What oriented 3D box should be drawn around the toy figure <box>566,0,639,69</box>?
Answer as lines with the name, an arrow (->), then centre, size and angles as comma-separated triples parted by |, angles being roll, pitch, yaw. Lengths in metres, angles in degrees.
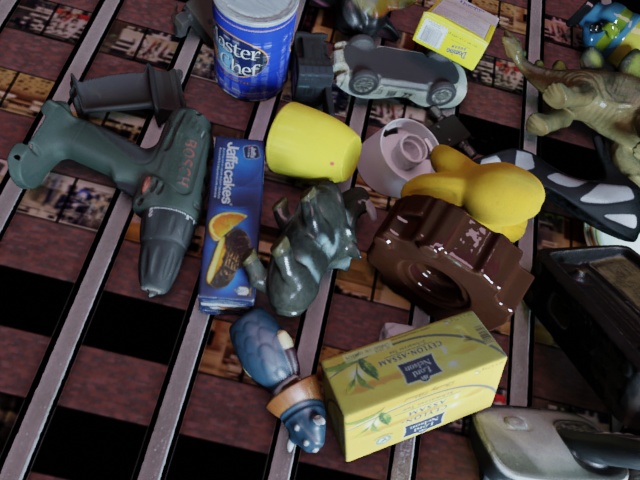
toy figure -> 0.473, -0.304, 0.823 | 0.180, 0.089, 0.082 | 43, 71, 8

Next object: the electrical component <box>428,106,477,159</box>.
electrical component -> 0.170, -0.141, 0.736 | 0.063, 0.021, 0.094 | -28, 74, -19

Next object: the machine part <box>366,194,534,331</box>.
machine part -> 0.132, 0.031, 0.575 | 0.179, 0.179, 0.056 | 33, 69, 6

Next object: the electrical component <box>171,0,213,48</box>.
electrical component -> -0.157, -0.313, 0.748 | 0.078, 0.045, 0.102 | 47, 67, -19

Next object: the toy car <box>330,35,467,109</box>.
toy car -> 0.109, -0.228, 0.740 | 0.202, 0.056, 0.073 | 3, 67, -16

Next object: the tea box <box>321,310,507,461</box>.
tea box -> 0.091, 0.146, 0.541 | 0.170, 0.098, 0.068 | -18, 45, -12

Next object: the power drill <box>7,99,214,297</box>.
power drill -> -0.230, -0.067, 0.605 | 0.207, 0.086, 0.232 | 15, 63, 1

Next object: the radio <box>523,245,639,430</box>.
radio -> 0.324, 0.090, 0.568 | 0.131, 0.073, 0.230 | 0, 28, -7

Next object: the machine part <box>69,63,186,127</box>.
machine part -> -0.240, -0.181, 0.677 | 0.139, 0.039, 0.084 | -7, 73, -14

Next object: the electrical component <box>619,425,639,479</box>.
electrical component -> 0.340, 0.237, 0.546 | 0.058, 0.114, 0.134 | 36, 66, 11

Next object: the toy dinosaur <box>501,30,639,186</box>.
toy dinosaur -> 0.455, -0.162, 0.752 | 0.471, 0.105, 0.198 | 36, 62, 2

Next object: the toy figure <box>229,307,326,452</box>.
toy figure -> -0.037, 0.142, 0.553 | 0.058, 0.064, 0.154 | -23, 71, -34

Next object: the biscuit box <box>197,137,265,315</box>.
biscuit box -> -0.099, -0.019, 0.616 | 0.063, 0.059, 0.202 | 4, 65, -8

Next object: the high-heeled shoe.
high-heeled shoe -> 0.280, -0.047, 0.688 | 0.249, 0.086, 0.145 | -12, 86, 6

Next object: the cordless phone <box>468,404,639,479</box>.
cordless phone -> 0.237, 0.200, 0.507 | 0.147, 0.184, 0.089 | 7, 70, -7

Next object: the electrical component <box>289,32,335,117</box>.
electrical component -> -0.011, -0.204, 0.707 | 0.048, 0.074, 0.119 | 0, 70, -10

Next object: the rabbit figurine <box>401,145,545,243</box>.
rabbit figurine -> 0.181, -0.040, 0.612 | 0.162, 0.173, 0.122 | 40, 70, 4

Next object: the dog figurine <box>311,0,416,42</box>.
dog figurine -> 0.047, -0.389, 0.783 | 0.219, 0.108, 0.191 | 35, 63, 2

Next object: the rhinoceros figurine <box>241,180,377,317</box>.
rhinoceros figurine -> -0.001, -0.002, 0.589 | 0.112, 0.073, 0.190 | 50, 48, -16
